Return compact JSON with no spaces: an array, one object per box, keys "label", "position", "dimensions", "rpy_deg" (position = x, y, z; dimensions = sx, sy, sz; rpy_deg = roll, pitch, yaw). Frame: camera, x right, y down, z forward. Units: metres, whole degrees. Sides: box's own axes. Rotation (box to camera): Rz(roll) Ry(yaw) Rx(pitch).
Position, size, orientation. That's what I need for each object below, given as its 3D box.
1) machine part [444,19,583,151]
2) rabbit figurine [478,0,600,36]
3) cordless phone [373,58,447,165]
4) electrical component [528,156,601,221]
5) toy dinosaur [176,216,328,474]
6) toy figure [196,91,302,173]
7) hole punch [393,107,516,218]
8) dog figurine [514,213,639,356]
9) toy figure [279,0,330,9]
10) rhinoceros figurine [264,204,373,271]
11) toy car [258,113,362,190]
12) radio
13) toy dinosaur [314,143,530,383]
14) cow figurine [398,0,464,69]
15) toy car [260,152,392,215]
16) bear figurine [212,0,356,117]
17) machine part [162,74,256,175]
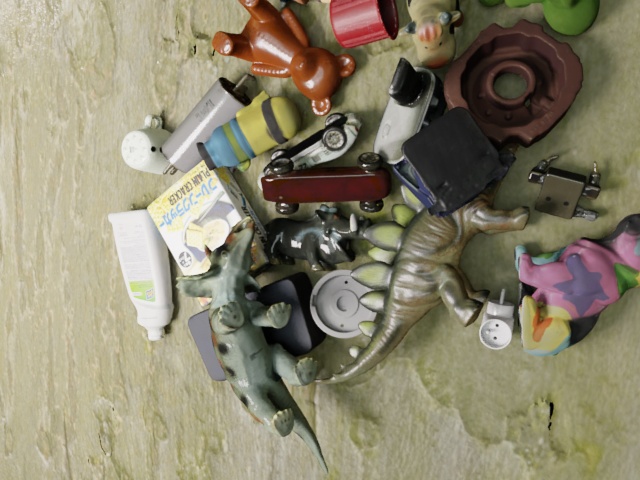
[{"label":"machine part","position":[0.267,-0.214,0.753],"dimensions":[0.180,0.056,0.179],"rpy_deg":[-2,82,17]},{"label":"rabbit figurine","position":[0.306,-0.346,0.705],"dimensions":[0.170,0.159,0.121],"rpy_deg":[41,98,-2]},{"label":"cordless phone","position":[0.117,-0.178,0.764],"dimensions":[0.089,0.184,0.146],"rpy_deg":[23,103,14]},{"label":"electrical component","position":[0.345,-0.074,0.757],"dimensions":[0.102,0.045,0.078],"rpy_deg":[14,128,23]},{"label":"toy dinosaur","position":[-0.109,0.175,0.844],"dimensions":[0.192,0.131,0.404],"rpy_deg":[3,111,59]},{"label":"toy figure","position":[-0.114,-0.171,0.892],"dimensions":[0.180,0.082,0.089],"rpy_deg":[-29,49,-3]},{"label":"hole punch","position":[0.173,-0.099,0.734],"dimensions":[0.142,0.092,0.116],"rpy_deg":[-34,86,-9]},{"label":"dog figurine","position":[0.380,0.063,0.722],"dimensions":[0.219,0.108,0.191],"rpy_deg":[-4,92,20]},{"label":"toy figure","position":[-0.013,-0.415,0.866],"dimensions":[0.155,0.057,0.064],"rpy_deg":[5,58,23]},{"label":"rhinoceros figurine","position":[-0.002,-0.003,0.892],"dimensions":[0.191,0.073,0.112],"rpy_deg":[-1,84,24]},{"label":"toy car","position":[-0.017,-0.141,0.877],"dimensions":[0.202,0.073,0.056],"rpy_deg":[-29,116,21]},{"label":"radio","position":[-0.110,0.155,0.945],"dimensions":[0.230,0.073,0.131],"rpy_deg":[-23,87,24]},{"label":"toy dinosaur","position":[0.157,0.041,0.794],"dimensions":[0.199,0.105,0.471],"rpy_deg":[30,90,21]},{"label":"cow figurine","position":[0.159,-0.339,0.761],"dimensions":[0.086,0.127,0.194],"rpy_deg":[-7,88,26]},{"label":"toy car","position":[0.010,-0.088,0.835],"dimensions":[0.202,0.053,0.089],"rpy_deg":[-2,127,10]},{"label":"bear figurine","position":[-0.052,-0.293,0.855],"dimensions":[0.196,0.132,0.120],"rpy_deg":[43,109,20]},{"label":"machine part","position":[-0.200,-0.199,0.946],"dimensions":[0.243,0.079,0.079],"rpy_deg":[-43,79,20]}]
